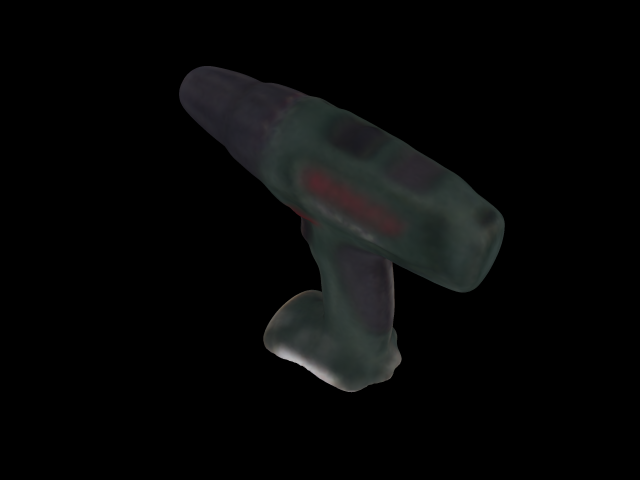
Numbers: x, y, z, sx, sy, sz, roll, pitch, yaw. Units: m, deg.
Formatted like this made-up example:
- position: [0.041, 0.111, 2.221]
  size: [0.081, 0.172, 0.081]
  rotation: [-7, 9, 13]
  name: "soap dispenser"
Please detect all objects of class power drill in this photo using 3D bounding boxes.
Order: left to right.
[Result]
- position: [0.004, 0.001, 0.400]
  size: [0.229, 0.208, 0.076]
  rotation: [22, 45, 24]
  name: "power drill"
